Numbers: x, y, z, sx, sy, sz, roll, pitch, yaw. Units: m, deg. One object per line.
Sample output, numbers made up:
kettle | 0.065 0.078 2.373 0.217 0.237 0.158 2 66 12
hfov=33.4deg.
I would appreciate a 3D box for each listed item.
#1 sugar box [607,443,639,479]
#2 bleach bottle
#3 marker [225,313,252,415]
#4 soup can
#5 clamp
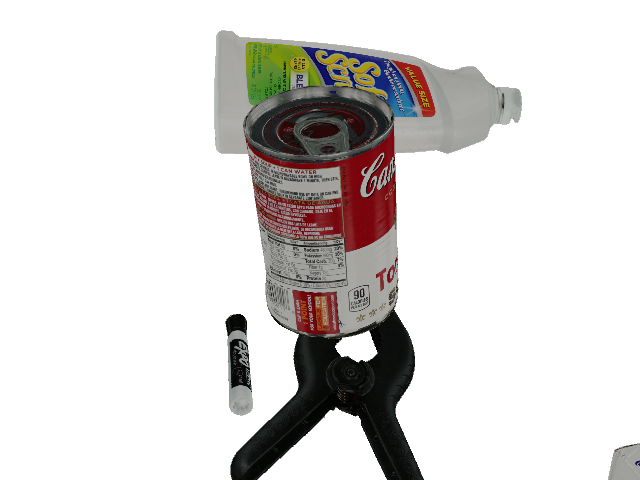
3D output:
sugar box | 0.195 0.182 0.500 0.048 0.093 0.176 -9 29 -21
bleach bottle | 0.039 -0.120 0.884 0.250 0.102 0.068 0 -29 -4
marker | -0.068 0.100 0.889 0.020 0.020 0.121 0 31 -7
soup can | 0.002 -0.012 0.504 0.068 0.102 0.068 -3 34 2
clamp | 0.008 0.097 0.680 0.120 0.171 0.039 8 -42 -7
